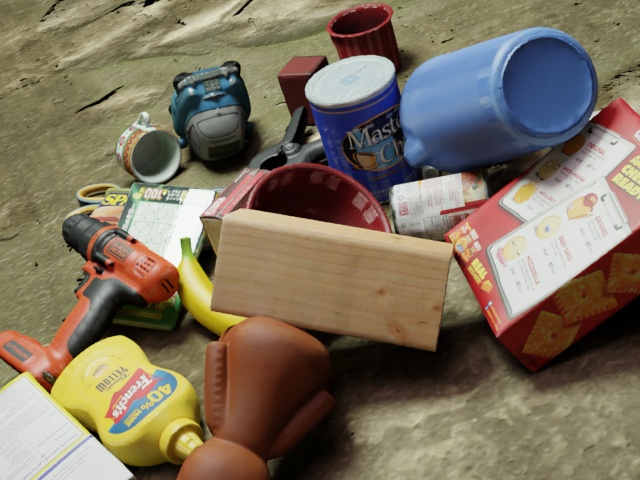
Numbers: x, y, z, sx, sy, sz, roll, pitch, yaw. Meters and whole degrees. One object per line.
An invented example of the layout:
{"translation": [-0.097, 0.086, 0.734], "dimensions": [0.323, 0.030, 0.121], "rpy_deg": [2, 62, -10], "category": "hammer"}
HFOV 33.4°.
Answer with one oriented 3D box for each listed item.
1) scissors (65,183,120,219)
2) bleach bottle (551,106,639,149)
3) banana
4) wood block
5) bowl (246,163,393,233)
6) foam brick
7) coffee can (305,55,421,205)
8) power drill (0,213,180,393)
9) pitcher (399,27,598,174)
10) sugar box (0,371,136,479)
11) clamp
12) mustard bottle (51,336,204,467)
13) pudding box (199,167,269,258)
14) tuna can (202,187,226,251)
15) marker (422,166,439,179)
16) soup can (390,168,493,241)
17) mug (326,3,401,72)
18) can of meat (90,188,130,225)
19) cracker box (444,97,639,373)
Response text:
{"translation": [-0.243, -0.039, 1.349], "dimensions": [0.202, 0.016, 0.096], "rpy_deg": [9, 45, 35], "category": "scissors"}
{"translation": [0.298, -0.033, 1.043], "dimensions": [0.103, 0.068, 0.251], "rpy_deg": [-16, 37, 12], "category": "bleach bottle"}
{"translation": [-0.092, 0.068, 1.085], "dimensions": [0.037, 0.070, 0.198], "rpy_deg": [-17, 38, -42], "category": "banana"}
{"translation": [0.013, 0.033, 0.981], "dimensions": [0.206, 0.090, 0.090], "rpy_deg": [10, 7, 7], "category": "wood block"}
{"translation": [-0.007, 0.001, 1.105], "dimensions": [0.162, 0.055, 0.162], "rpy_deg": [10, 56, -16], "category": "bowl"}
{"translation": [-0.013, -0.197, 1.404], "dimensions": [0.051, 0.078, 0.053], "rpy_deg": [2, 38, 30], "category": "foam brick"}
{"translation": [0.051, -0.124, 1.214], "dimensions": [0.103, 0.140, 0.103], "rpy_deg": [-13, 35, 9], "category": "coffee can"}
{"translation": [-0.261, 0.064, 1.129], "dimensions": [0.185, 0.057, 0.187], "rpy_deg": [26, 70, 40], "category": "power drill"}
{"translation": [0.183, -0.146, 1.069], "dimensions": [0.145, 0.149, 0.243], "rpy_deg": [4, 0, -13], "category": "pitcher"}
{"translation": [-0.247, 0.202, 0.959], "dimensions": [0.093, 0.048, 0.176], "rpy_deg": [-40, 55, -21], "category": "sugar box"}
{"translation": [-0.037, -0.109, 1.326], "dimensions": [0.171, 0.039, 0.120], "rpy_deg": [-34, 36, -21], "category": "clamp"}
{"translation": [-0.168, 0.160, 1.000], "dimensions": [0.096, 0.058, 0.192], "rpy_deg": [-39, 40, -24], "category": "mustard bottle"}
{"translation": [-0.074, -0.007, 1.136], "dimensions": [0.039, 0.113, 0.089], "rpy_deg": [6, 41, 36], "category": "pudding box"}
{"translation": [-0.127, -0.026, 1.259], "dimensions": [0.086, 0.034, 0.086], "rpy_deg": [-13, 34, 8], "category": "tuna can"}
{"translation": [0.128, -0.110, 1.266], "dimensions": [0.020, 0.020, 0.121], "rpy_deg": [-12, 35, 10], "category": "marker"}
{"translation": [0.130, -0.033, 1.116], "dimensions": [0.102, 0.068, 0.068], "rpy_deg": [-10, 35, 14], "category": "soup can"}
{"translation": [0.056, -0.269, 1.466], "dimensions": [0.093, 0.081, 0.117], "rpy_deg": [-39, 39, -27], "category": "mug"}
{"translation": [-0.231, -0.014, 1.274], "dimensions": [0.102, 0.057, 0.083], "rpy_deg": [3, 42, 29], "category": "can of meat"}
{"translation": [0.233, -0.007, 0.963], "dimensions": [0.214, 0.072, 0.164], "rpy_deg": [-39, 33, 13], "category": "cracker box"}
